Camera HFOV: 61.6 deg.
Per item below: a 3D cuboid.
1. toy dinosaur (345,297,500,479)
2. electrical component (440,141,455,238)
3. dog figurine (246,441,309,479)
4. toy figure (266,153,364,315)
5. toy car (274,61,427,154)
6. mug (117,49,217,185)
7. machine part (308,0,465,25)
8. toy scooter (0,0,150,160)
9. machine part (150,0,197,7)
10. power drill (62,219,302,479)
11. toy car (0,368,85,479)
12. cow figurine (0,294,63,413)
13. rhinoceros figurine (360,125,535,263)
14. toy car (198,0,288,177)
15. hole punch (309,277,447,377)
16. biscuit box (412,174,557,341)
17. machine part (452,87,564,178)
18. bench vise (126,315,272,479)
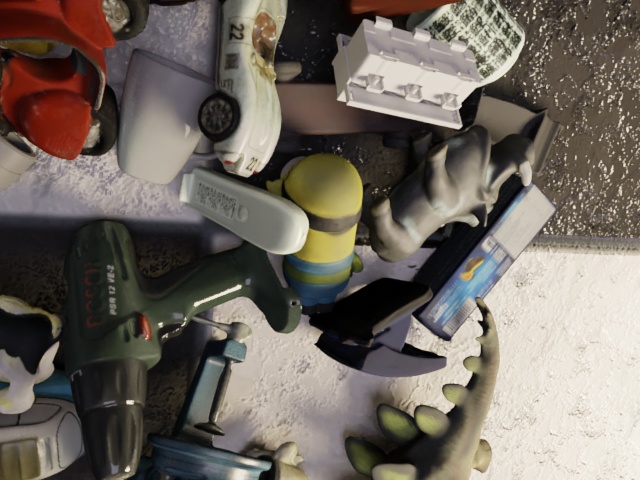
[{"bbox_3d":[0.129,0.288,0.653,0.198,0.105,0.471,20,102,-20],"label":"toy dinosaur"},{"bbox_3d":[0.142,-0.058,0.607,0.078,0.045,0.102,21,97,-19],"label":"electrical component"},{"bbox_3d":[-0.031,0.341,0.642,0.172,0.121,0.190,-49,126,3],"label":"dog figurine"},{"bbox_3d":[0.002,-0.002,0.544,0.082,0.089,0.180,-24,129,-38],"label":"toy figure"},{"bbox_3d":[0.022,-0.135,0.546,0.202,0.053,0.089,-6,110,-20],"label":"toy car"},{"bbox_3d":[-0.137,-0.105,0.499,0.109,0.081,0.107,17,108,-36],"label":"mug"},{"bbox_3d":[0.066,-0.304,0.455,0.201,0.087,0.201,-14,86,-3],"label":"machine part"},{"bbox_3d":[-0.219,-0.136,0.414,0.135,0.075,0.183,-4,144,-38],"label":"toy scooter"},{"bbox_3d":[-0.138,-0.297,0.455,0.179,0.056,0.179,-5,107,-16],"label":"machine part"},{"bbox_3d":[-0.125,0.078,0.496,0.207,0.232,0.086,-16,153,-22],"label":"power drill"},{"bbox_3d":[-0.282,0.184,0.511,0.162,0.103,0.109,2,104,-16],"label":"toy car"},{"bbox_3d":[-0.314,0.074,0.470,0.167,0.068,0.098,25,115,-7],"label":"cow figurine"},{"bbox_3d":[0.128,-0.049,0.541,0.190,0.073,0.112,-35,109,0],"label":"rhinoceros figurine"},{"bbox_3d":[-0.061,-0.154,0.455,0.056,0.073,0.201,2,89,16],"label":"toy car"},{"bbox_3d":[0.061,0.105,0.578,0.116,0.142,0.092,-23,104,-21],"label":"hole punch"},{"bbox_3d":[0.181,0.019,0.630,0.059,0.063,0.202,39,91,-23],"label":"biscuit box"},{"bbox_3d":[0.215,-0.125,0.617,0.139,0.039,0.084,21,103,-22],"label":"machine part"},{"bbox_3d":[-0.126,0.201,0.544,0.129,0.224,0.240,25,66,-26],"label":"bench vise"}]
